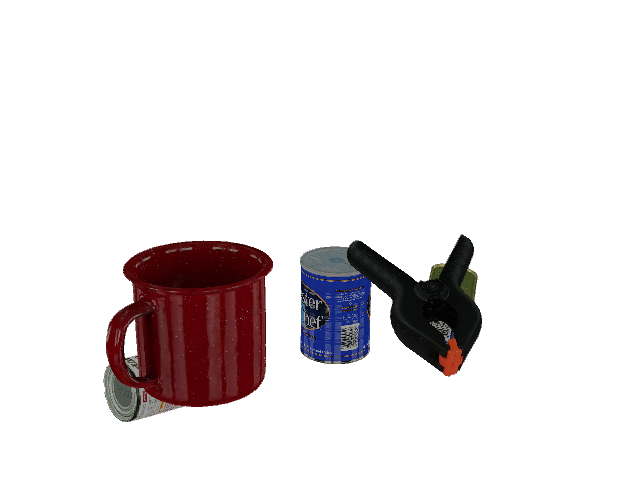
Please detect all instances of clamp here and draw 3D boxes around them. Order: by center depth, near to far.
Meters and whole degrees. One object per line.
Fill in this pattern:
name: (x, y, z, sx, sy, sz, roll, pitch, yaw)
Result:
clamp: (0.105, 0.049, 0.951, 0.120, 0.039, 0.171, -13, 43, -13)

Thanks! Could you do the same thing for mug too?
mug: (-0.084, 0.056, 0.668, 0.093, 0.081, 0.117, 15, 24, 38)

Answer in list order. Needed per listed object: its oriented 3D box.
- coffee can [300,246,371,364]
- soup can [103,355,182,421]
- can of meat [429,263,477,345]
coffee can: (0.022, 0.091, 1.524, 0.103, 0.140, 0.103, 0, 20, 0)
soup can: (-0.175, 0.153, 1.157, 0.102, 0.068, 0.069, -9, 6, -42)
can of meat: (0.154, 0.089, 1.296, 0.057, 0.084, 0.102, 11, 25, 7)
